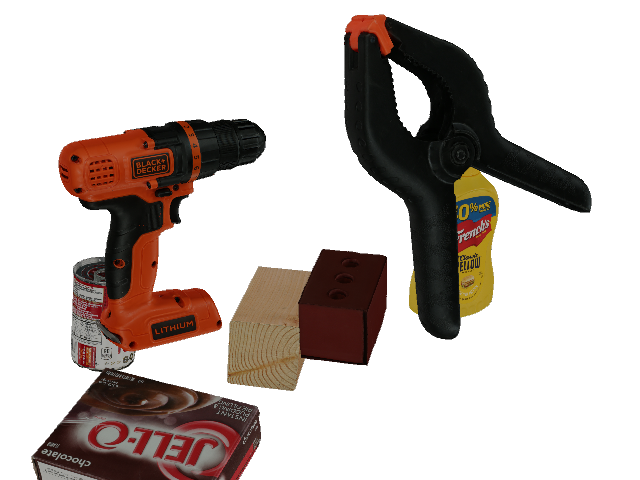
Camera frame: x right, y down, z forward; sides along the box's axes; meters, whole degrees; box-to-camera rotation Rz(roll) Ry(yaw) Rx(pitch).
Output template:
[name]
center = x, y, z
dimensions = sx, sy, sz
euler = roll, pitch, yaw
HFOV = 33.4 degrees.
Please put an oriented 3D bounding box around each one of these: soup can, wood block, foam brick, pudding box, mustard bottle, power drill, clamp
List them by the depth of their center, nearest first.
[clamp]
center = 0.059, -0.034, 0.547
dimensions = 0.171, 0.120, 0.039
euler = 45, -17, -22
[pudding box]
center = -0.105, 0.130, 0.657
dimensions = 0.114, 0.039, 0.090
euler = 10, 33, 17
[foam brick]
center = 0.018, 0.049, 0.801
dimensions = 0.053, 0.051, 0.078
euler = 5, 32, 12
[power drill]
center = -0.128, -0.009, 0.918
dimensions = 0.184, 0.188, 0.057
euler = -12, 21, -29
[soup can]
center = -0.223, 0.077, 1.105
dimensions = 0.068, 0.102, 0.068
euler = 6, 20, -2
[mustard bottle]
center = 0.144, -0.014, 1.128
dimensions = 0.096, 0.192, 0.058
euler = -11, 24, -27
[wood block]
center = -0.060, 0.113, 1.433
dimensions = 0.091, 0.090, 0.206
euler = 6, 19, 5
